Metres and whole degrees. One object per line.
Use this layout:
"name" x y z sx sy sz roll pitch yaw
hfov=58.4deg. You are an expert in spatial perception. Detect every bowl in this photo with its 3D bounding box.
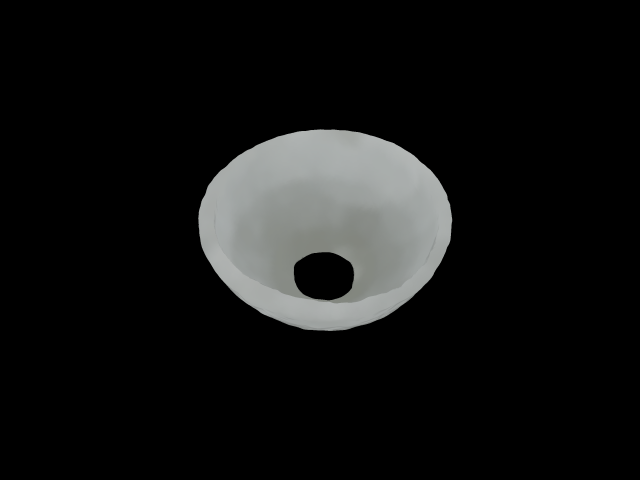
"bowl" 0.004 0.001 0.400 0.167 0.075 0.167 0 49 0
